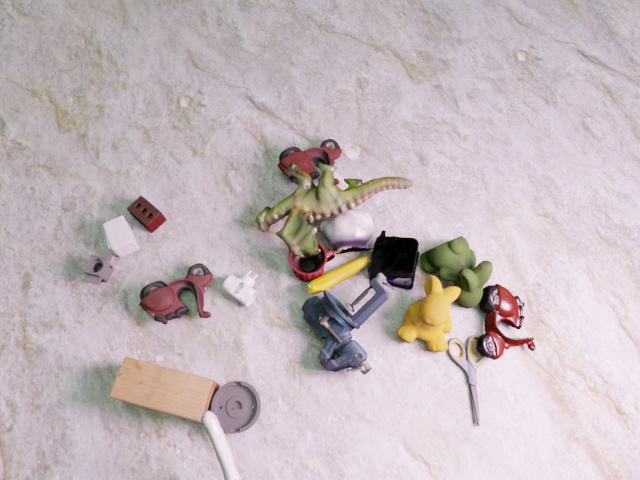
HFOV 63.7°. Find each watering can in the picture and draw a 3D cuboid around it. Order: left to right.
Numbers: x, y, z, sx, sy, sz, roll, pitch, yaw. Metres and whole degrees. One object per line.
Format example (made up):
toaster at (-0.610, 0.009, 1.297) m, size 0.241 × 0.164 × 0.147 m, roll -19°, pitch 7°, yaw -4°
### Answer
watering can at (-0.146, 0.510, 0.998) m, size 0.105 × 0.219 × 0.352 m, roll -21°, pitch 65°, yaw -30°

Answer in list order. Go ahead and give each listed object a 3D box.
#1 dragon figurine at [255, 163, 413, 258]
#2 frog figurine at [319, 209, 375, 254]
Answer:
dragon figurine at (0.004, -0.063, 1.245) m, size 0.411 × 0.120 × 0.246 m, roll 7°, pitch 66°, yaw 35°
frog figurine at (0.066, -0.050, 1.306) m, size 0.137 × 0.122 × 0.161 m, roll -12°, pitch 77°, yaw 15°
